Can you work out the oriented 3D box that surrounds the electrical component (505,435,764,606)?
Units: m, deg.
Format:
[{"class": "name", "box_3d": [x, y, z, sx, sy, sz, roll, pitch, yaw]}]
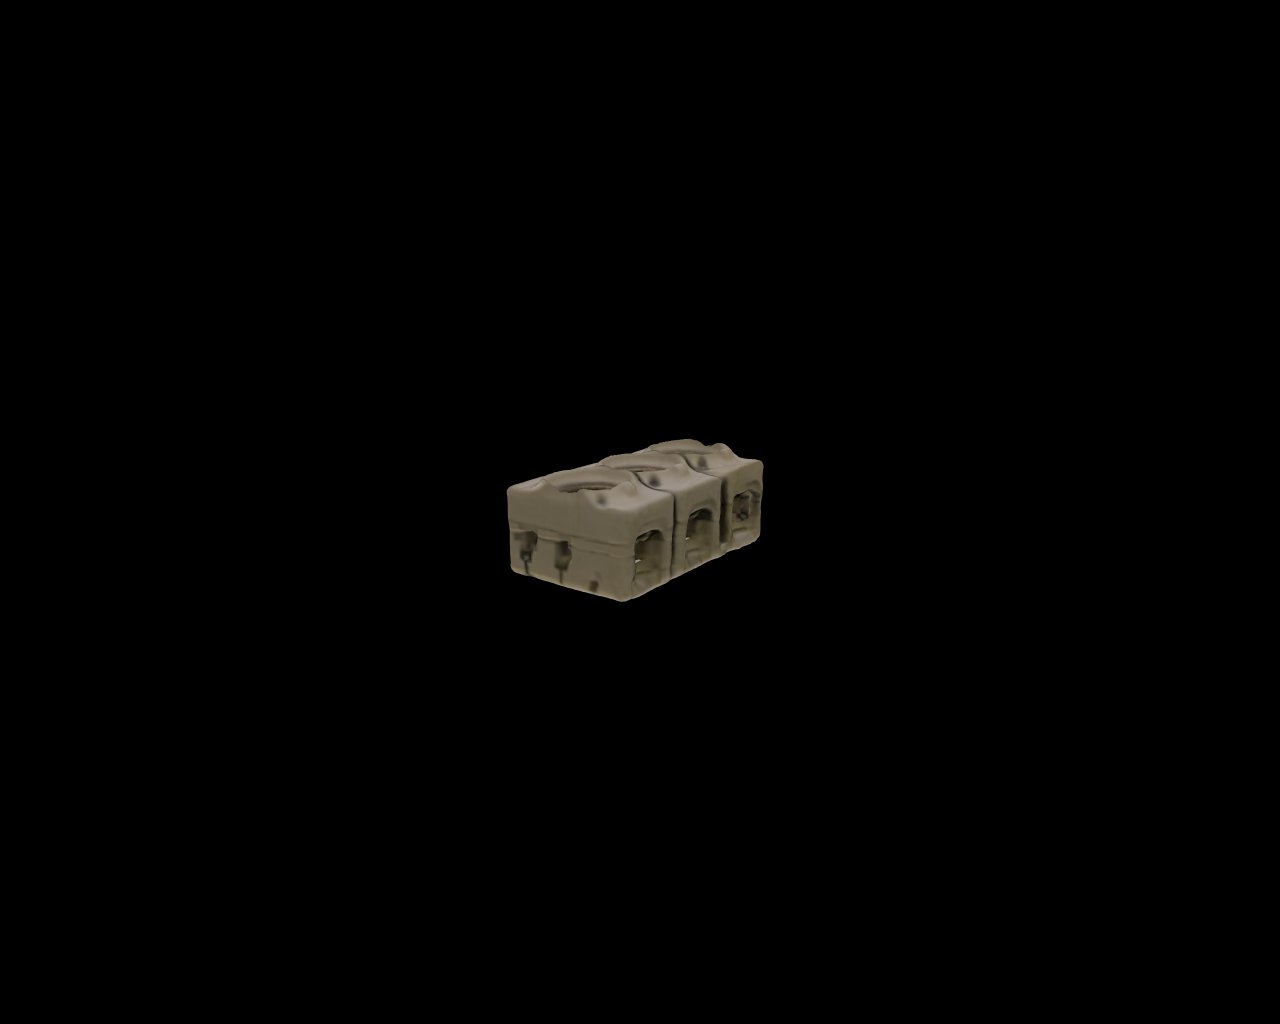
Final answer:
[{"class": "electrical component", "box_3d": [0.001, -0.003, 0.650, 0.089, 0.061, 0.150, 11, 19, 34]}]
